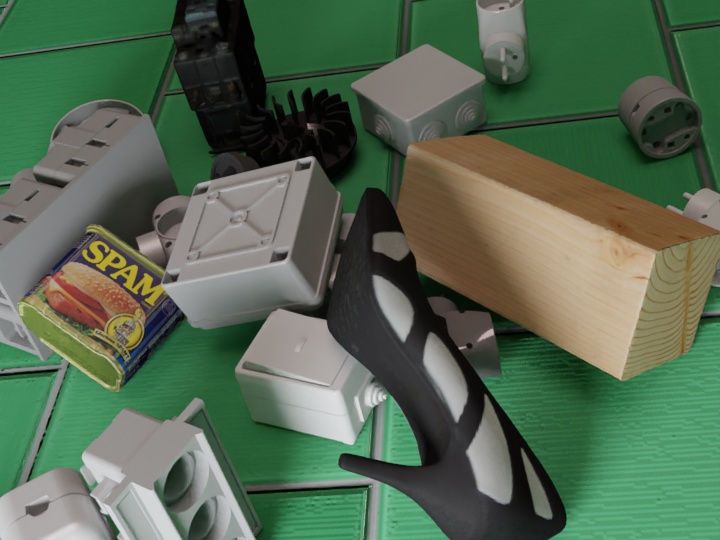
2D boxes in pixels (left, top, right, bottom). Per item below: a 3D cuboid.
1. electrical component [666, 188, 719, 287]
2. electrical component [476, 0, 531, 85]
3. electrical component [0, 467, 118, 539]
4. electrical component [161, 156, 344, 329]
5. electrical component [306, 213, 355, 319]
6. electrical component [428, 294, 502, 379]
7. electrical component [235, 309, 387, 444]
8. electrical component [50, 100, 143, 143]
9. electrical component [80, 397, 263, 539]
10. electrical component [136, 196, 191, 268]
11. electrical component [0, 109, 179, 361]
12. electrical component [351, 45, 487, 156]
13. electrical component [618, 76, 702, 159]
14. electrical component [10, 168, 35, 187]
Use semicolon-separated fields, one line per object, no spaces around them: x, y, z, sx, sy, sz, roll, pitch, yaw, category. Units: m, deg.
0.260;-0.034;0.776;0.077;0.043;0.079;-35;46;-22;electrical component
0.130;-0.201;0.972;0.043;0.077;0.079;-4;42;11;electrical component
-0.169;0.171;0.629;0.054;0.095;0.059;-27;43;-14;electrical component
-0.076;-0.019;0.786;0.109;0.056;0.108;-11;45;24;electrical component
0.000;0.000;0.811;0.079;0.043;0.077;9;46;24;electrical component
0.053;0.045;0.746;0.077;0.043;0.079;-11;41;4;electrical component
-0.027;0.070;0.727;0.096;0.061;0.061;9;46;24;electrical component
-0.237;-0.109;1.001;0.099;0.064;0.099;-2;54;3;electrical component
-0.109;0.139;0.628;0.063;0.121;0.078;15;49;33;electrical component
-0.156;-0.016;0.871;0.079;0.044;0.077;-21;42;-10;electrical component
-0.233;-0.034;0.867;0.060;0.105;0.186;15;49;29;electrical component
0.054;-0.148;0.956;0.100;0.048;0.100;-31;44;-19;electrical component
0.242;-0.126;0.876;0.055;0.055;0.047;-17;37;-3;electrical component
-0.271;-0.055;0.947;0.079;0.043;0.077;-14;41;0;electrical component
